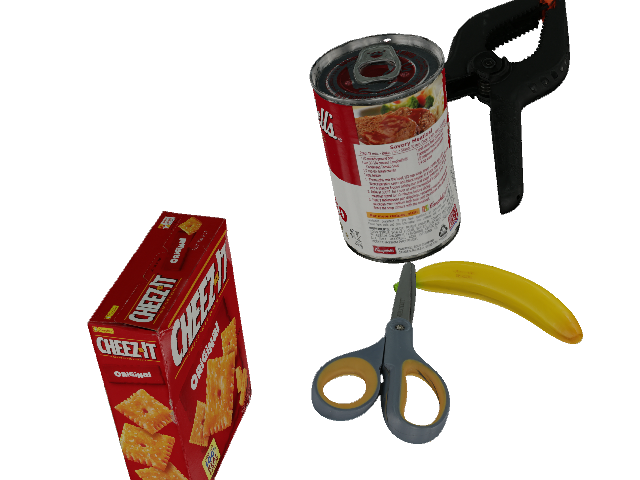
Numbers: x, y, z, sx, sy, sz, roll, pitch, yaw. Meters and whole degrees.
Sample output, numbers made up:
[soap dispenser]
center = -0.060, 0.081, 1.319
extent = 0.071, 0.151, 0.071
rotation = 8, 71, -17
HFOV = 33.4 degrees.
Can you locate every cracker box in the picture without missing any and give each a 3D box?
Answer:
[cracker box]
center = -0.123, 0.108, 0.951
extent = 0.072, 0.214, 0.164
rotation = 5, 36, 14

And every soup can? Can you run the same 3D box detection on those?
[soup can]
center = 0.037, -0.048, 0.560
extent = 0.068, 0.102, 0.068
rotation = -8, 36, 6

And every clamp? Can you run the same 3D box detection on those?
[clamp]
center = 0.134, -0.116, 0.819
extent = 0.165, 0.209, 0.036
rotation = 38, -22, 28

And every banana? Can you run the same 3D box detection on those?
[banana]
center = 0.177, 0.057, 1.086
extent = 0.198, 0.069, 0.037
rotation = 14, -38, 25

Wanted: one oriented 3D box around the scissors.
[scissors]
center = 0.036, 0.068, 0.728
extent = 0.096, 0.016, 0.202
rotation = 1, 30, -8
